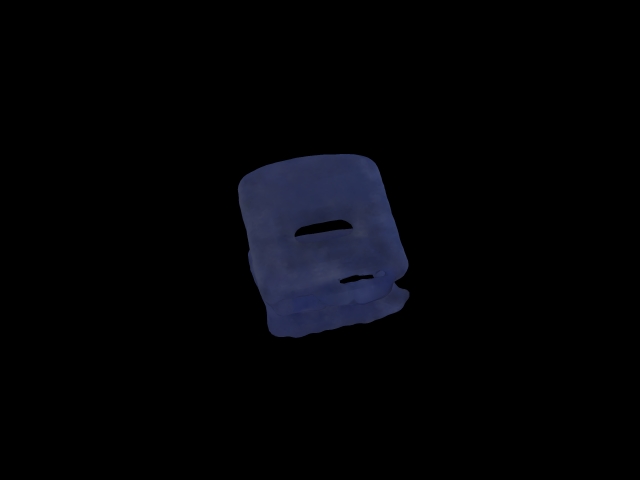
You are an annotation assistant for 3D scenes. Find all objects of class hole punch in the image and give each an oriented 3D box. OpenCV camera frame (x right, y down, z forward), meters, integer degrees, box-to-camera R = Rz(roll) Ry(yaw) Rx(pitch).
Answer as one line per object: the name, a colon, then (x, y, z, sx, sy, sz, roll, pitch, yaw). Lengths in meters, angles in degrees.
hole punch: (0.004, 0.001, 0.400, 0.109, 0.091, 0.101, -11, 43, -12)
